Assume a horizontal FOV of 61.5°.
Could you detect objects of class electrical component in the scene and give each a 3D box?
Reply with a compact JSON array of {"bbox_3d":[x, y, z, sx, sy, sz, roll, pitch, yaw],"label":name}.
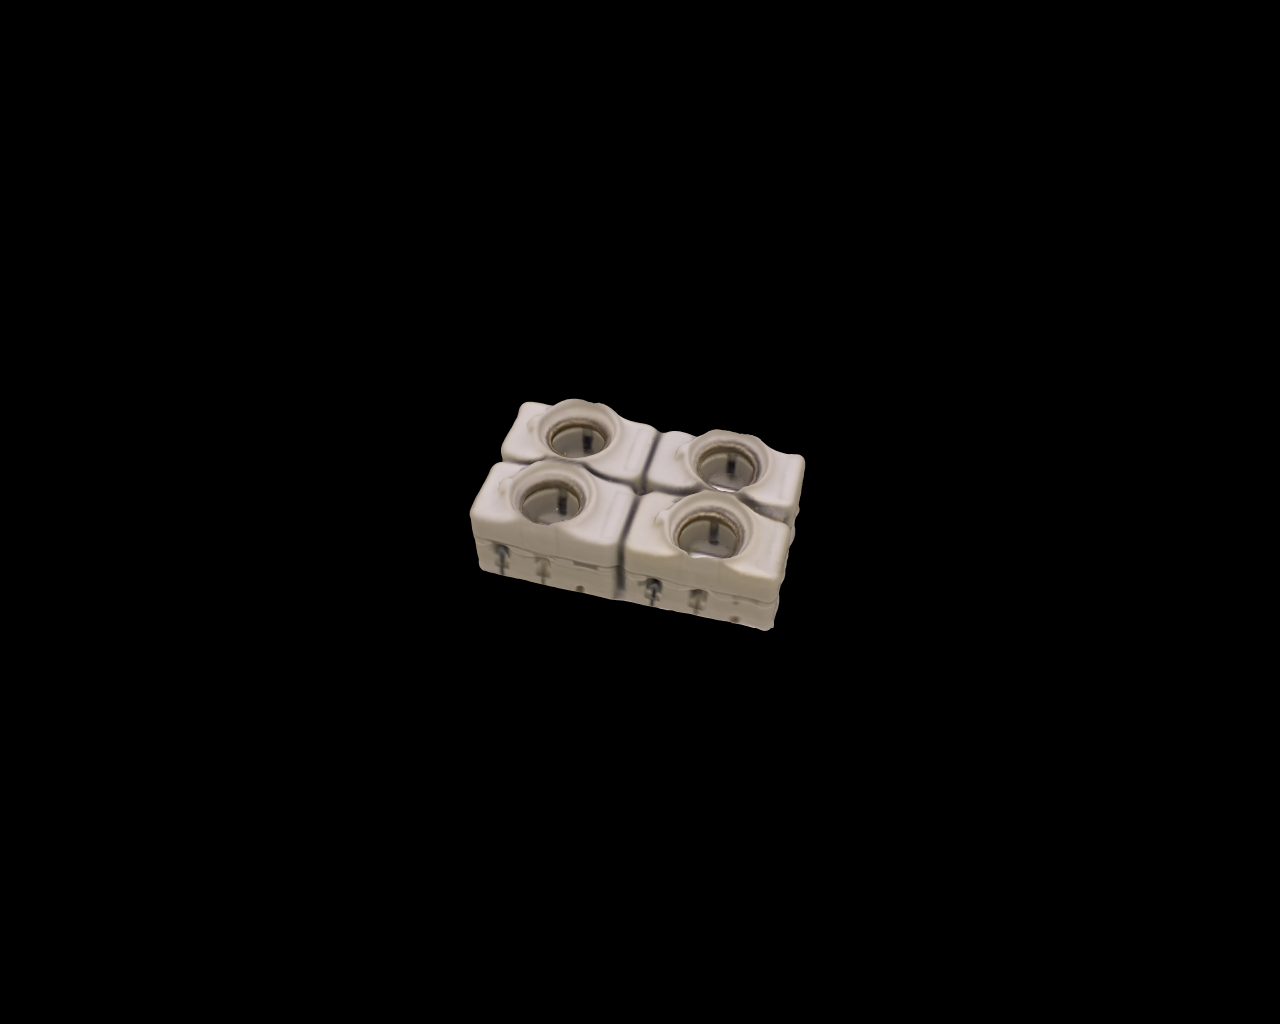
[{"bbox_3d":[0.001,-0.003,0.650,0.186,0.106,0.060,12,-39,10],"label":"electrical component"}]
